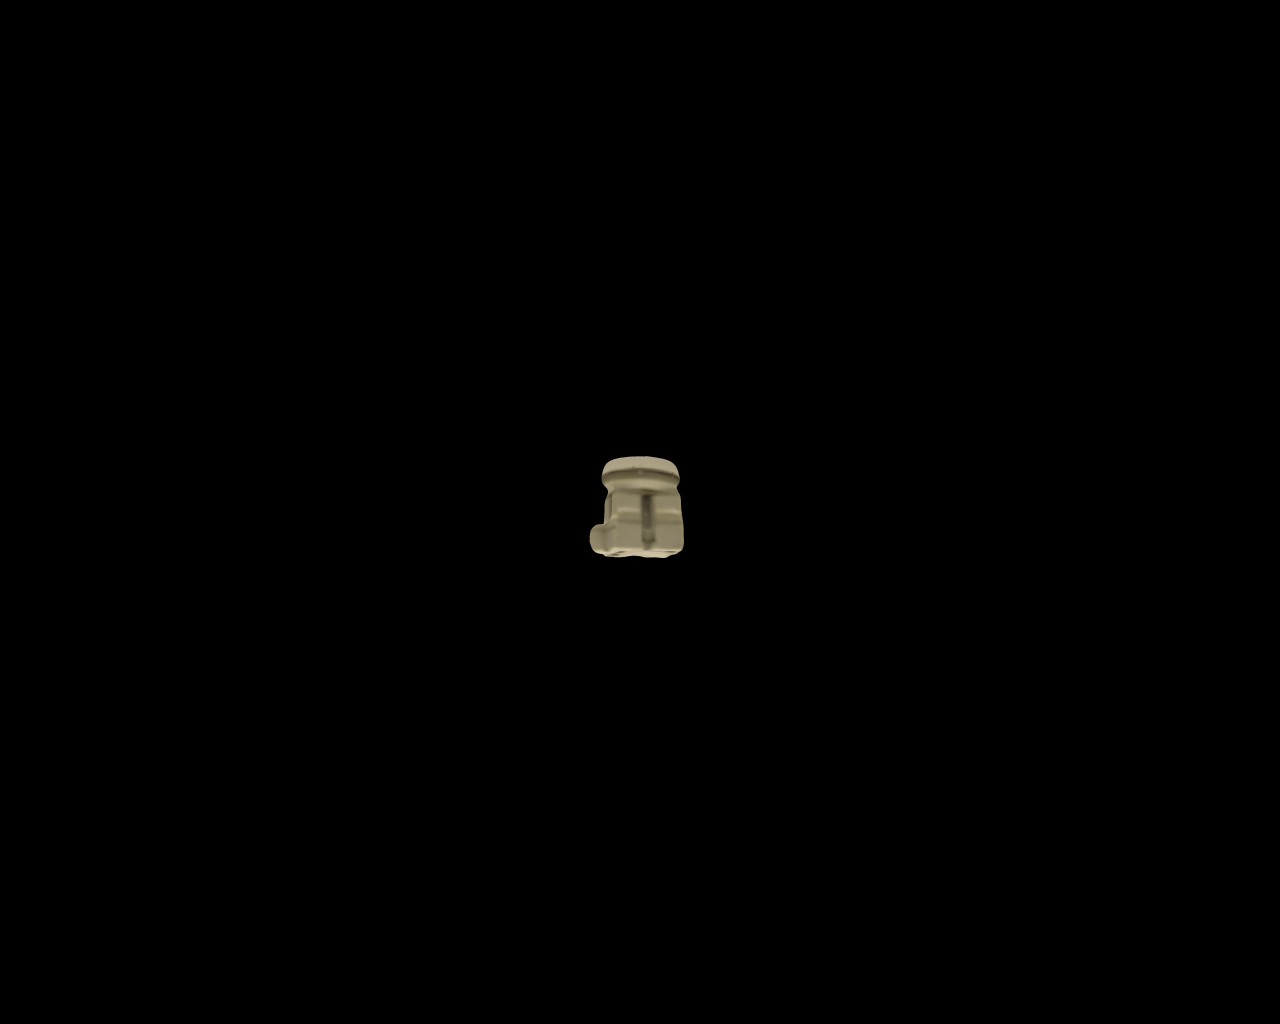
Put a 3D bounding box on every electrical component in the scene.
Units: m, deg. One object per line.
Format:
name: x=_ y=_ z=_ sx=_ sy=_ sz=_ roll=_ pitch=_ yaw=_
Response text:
electrical component: x=0.001 y=-0.003 z=0.650 sx=0.066 sy=0.055 sz=0.048 roll=3 pitch=-11 yaw=-16
